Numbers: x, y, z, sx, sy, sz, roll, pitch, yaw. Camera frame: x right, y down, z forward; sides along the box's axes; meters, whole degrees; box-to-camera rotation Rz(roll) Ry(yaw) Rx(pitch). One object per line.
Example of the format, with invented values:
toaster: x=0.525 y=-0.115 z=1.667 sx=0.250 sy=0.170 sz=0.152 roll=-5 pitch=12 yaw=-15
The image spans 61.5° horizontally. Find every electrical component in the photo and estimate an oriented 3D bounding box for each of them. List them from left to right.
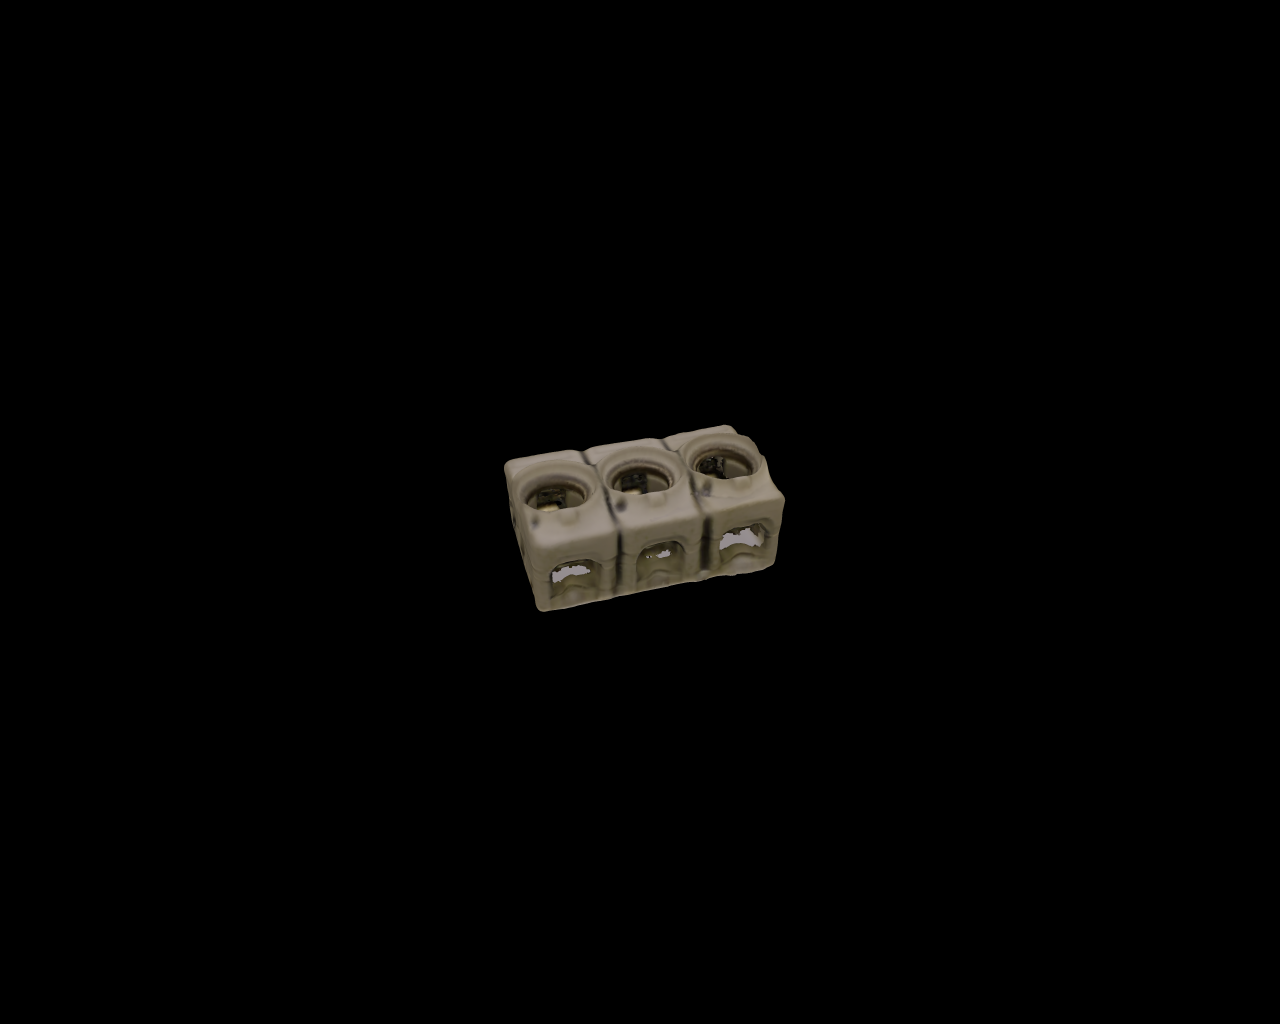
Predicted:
electrical component: x=0.001 y=-0.003 z=0.650 sx=0.150 sy=0.061 sz=0.090 roll=-11 pitch=39 yaw=-13
